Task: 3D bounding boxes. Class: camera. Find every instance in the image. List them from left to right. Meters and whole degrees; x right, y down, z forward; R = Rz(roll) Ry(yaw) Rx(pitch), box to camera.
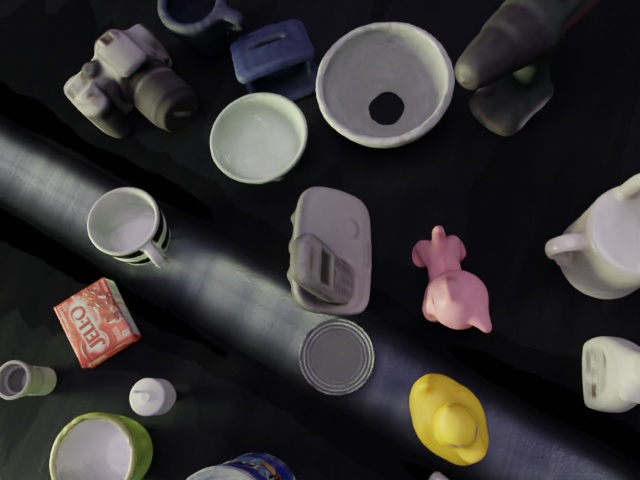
[{"bbox_3d":[-0.239,-0.197,0.748,0.136,0.101,0.143,42,84,16],"label":"camera"}]

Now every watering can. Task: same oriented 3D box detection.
[{"bbox_3d":[0.323,-0.009,0.577,0.173,0.194,0.101,-30,73,-1],"label":"watering can"}]

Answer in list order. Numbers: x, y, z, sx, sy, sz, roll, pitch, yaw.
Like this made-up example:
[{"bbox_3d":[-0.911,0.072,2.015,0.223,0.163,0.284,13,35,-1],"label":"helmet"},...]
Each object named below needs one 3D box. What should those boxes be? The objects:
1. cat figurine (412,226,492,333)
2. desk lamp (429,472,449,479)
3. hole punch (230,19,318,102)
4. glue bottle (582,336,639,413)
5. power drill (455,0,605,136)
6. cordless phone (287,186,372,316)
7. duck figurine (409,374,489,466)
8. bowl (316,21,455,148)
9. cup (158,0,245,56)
[{"bbox_3d":[0.143,0.045,0.625,0.067,0.118,0.128,-13,74,4],"label":"cat figurine"},{"bbox_3d":[0.084,0.327,0.507,0.117,0.214,0.203,36,82,15],"label":"desk lamp"},{"bbox_3d":[-0.062,-0.237,0.742,0.108,0.091,0.101,-20,73,2],"label":"hole punch"},{"bbox_3d":[0.298,0.128,0.554,0.037,0.173,0.078,5,76,9],"label":"glue bottle"},{"bbox_3d":[0.227,-0.204,0.635,0.075,0.208,0.230,43,84,16],"label":"power drill"},{"bbox_3d":[0.006,0.002,0.619,0.094,0.185,0.147,-3,75,7],"label":"cordless phone"},{"bbox_3d":[0.138,0.190,0.604,0.077,0.086,0.104,-33,73,-2],"label":"duck figurine"},{"bbox_3d":[0.081,-0.181,0.717,0.167,0.075,0.167,-2,75,7],"label":"bowl"},{"bbox_3d":[-0.145,-0.288,0.764,0.117,0.095,0.092,20,78,12],"label":"cup"}]
